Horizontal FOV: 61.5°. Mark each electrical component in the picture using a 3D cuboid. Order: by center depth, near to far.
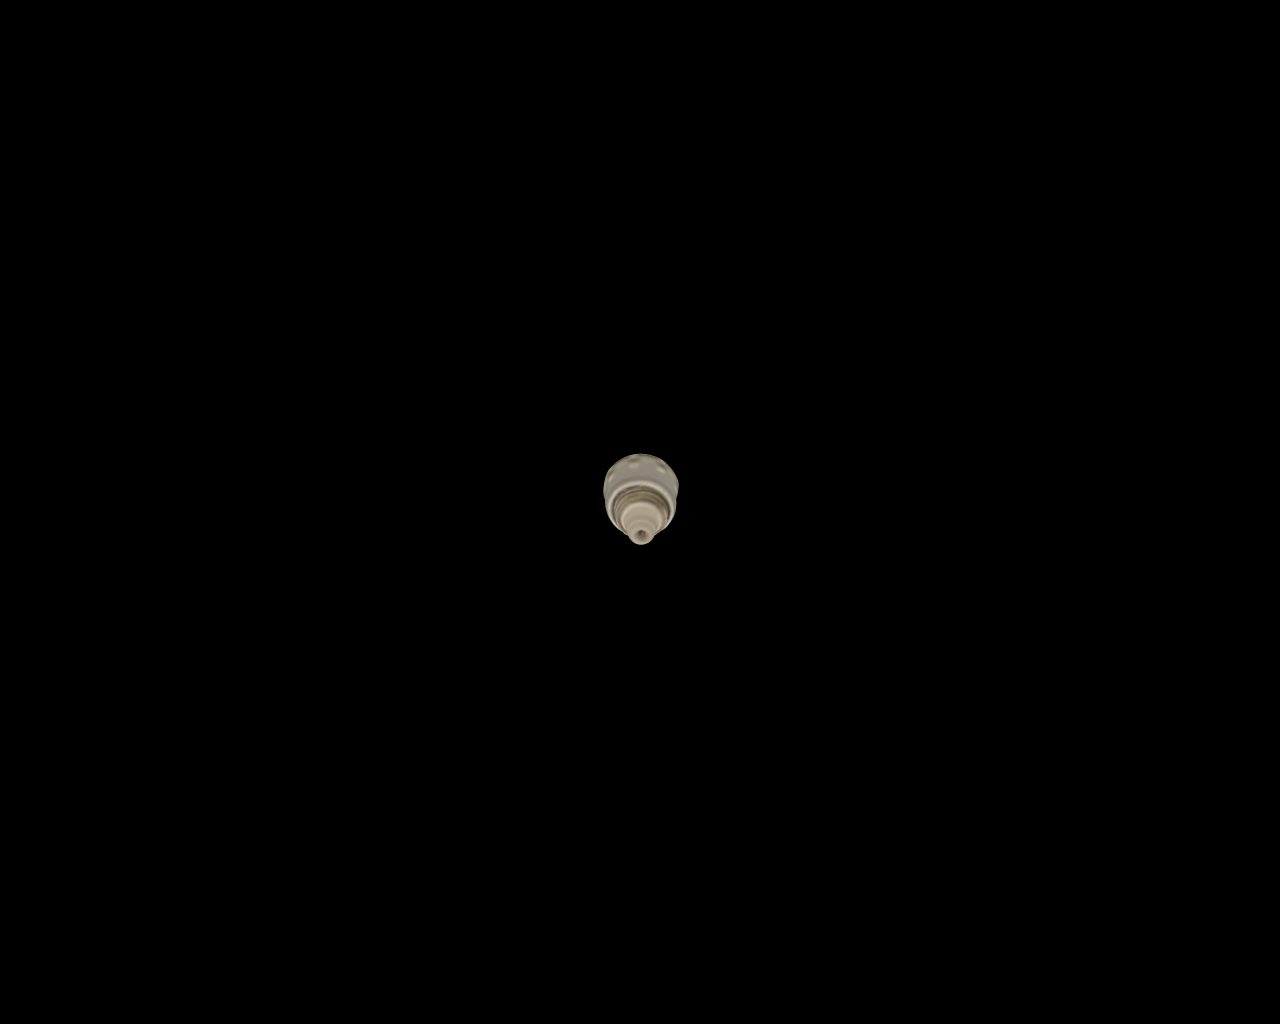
[{"bbox_3d":[0.001,-0.003,0.650,0.048,0.048,0.062,0,34,0],"label":"electrical component"}]
